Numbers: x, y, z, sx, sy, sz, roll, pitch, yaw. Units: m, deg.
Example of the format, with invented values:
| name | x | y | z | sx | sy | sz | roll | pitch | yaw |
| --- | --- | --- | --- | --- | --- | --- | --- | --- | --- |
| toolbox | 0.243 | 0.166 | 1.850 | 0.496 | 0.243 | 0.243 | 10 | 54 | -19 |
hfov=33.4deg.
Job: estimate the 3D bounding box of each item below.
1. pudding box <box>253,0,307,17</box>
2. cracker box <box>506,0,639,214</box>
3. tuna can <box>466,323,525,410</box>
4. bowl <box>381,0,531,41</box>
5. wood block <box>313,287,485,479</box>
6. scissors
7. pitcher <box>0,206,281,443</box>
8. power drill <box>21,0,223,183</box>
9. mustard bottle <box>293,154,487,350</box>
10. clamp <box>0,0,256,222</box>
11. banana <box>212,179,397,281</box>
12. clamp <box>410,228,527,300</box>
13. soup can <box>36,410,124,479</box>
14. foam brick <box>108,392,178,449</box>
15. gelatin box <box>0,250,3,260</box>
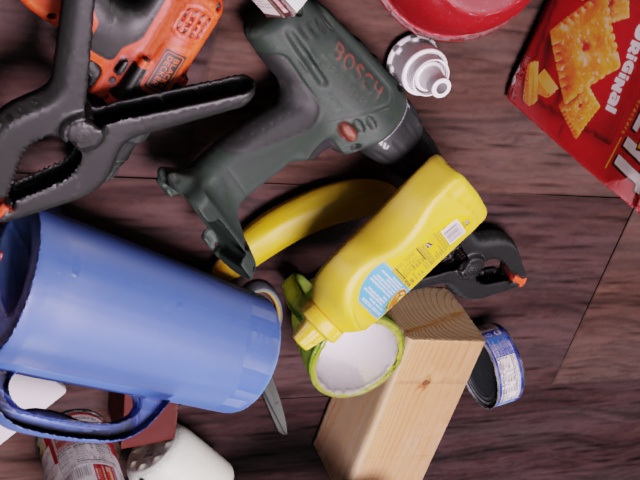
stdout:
| name | x | y | z | sx | sy | sz | roll | pitch | yaw |
| --- | --- | --- | --- | --- | --- | --- | --- | --- | --- |
| pudding box | -0.024 | -0.229 | 0.757 | 0.090 | 0.039 | 0.113 | 43 | 72 | -40 |
| cracker box | 0.256 | -0.136 | 0.866 | 0.072 | 0.214 | 0.164 | 5 | 121 | -29 |
| tuna can | 0.177 | 0.130 | 1.106 | 0.033 | 0.086 | 0.086 | -15 | 128 | -17 |
| bowl | 0.121 | -0.225 | 0.827 | 0.162 | 0.055 | 0.162 | -7 | 118 | -14 |
| wood block | 0.076 | 0.156 | 1.075 | 0.090 | 0.090 | 0.206 | 4 | 121 | -27 |
| scissors | -0.075 | 0.126 | 1.029 | 0.096 | 0.016 | 0.202 | -10 | 126 | -18 |
| pitcher | -0.156 | 0.075 | 0.864 | 0.242 | 0.145 | 0.149 | 21 | 111 | -34 |
| power drill | -0.185 | -0.136 | 0.762 | 0.187 | 0.057 | 0.185 | 21 | 114 | -37 |
| mustard bottle | 0.051 | 0.020 | 0.889 | 0.191 | 0.058 | 0.096 | -45 | 153 | 1 |
| clamp | -0.170 | -0.092 | 0.740 | 0.210 | 0.036 | 0.164 | -35 | 134 | 13 |
| banana | -0.004 | -0.015 | 0.947 | 0.197 | 0.037 | 0.069 | -17 | 127 | -14 |
| clamp | 0.141 | 0.009 | 1.033 | 0.171 | 0.039 | 0.120 | 5 | 128 | -35 |
| soup can | -0.215 | 0.212 | 0.968 | 0.068 | 0.102 | 0.068 | -13 | 127 | -18 |
| foam brick | -0.161 | 0.142 | 0.976 | 0.052 | 0.051 | 0.078 | -6 | 125 | -24 |
| gelatin box | -0.280 | 0.037 | 0.771 | 0.073 | 0.030 | 0.089 | 14 | 107 | -40 |
